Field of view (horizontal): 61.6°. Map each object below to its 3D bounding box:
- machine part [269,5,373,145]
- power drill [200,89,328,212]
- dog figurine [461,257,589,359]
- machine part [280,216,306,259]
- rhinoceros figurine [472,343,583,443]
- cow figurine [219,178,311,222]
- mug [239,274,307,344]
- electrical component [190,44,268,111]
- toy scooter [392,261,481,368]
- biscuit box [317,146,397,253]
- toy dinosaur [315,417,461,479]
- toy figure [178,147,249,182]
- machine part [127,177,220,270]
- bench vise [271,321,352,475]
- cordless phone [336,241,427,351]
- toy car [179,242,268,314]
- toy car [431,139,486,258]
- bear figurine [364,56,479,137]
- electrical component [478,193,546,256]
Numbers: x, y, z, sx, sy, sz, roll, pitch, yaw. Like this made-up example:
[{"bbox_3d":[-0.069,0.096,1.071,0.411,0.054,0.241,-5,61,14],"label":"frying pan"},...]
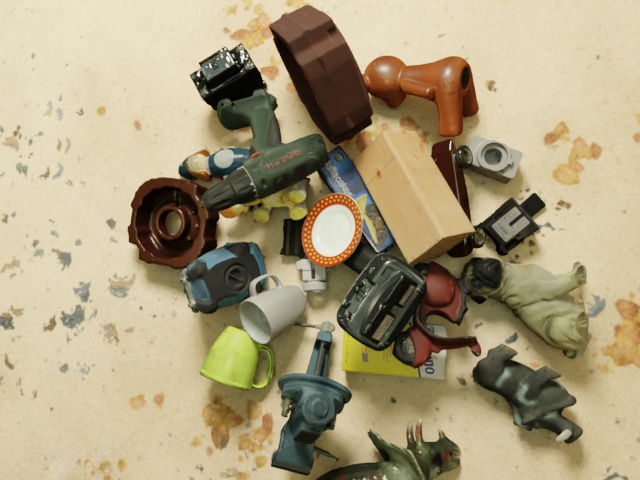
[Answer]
[{"bbox_3d":[0.004,-0.278,0.903,0.087,0.201,0.201,-28,126,-2],"label":"machine part"},{"bbox_3d":[-0.117,-0.160,0.928,0.232,0.085,0.207,-20,52,-8],"label":"power drill"},{"bbox_3d":[0.339,0.111,0.896,0.191,0.121,0.172,-4,80,22],"label":"dog figurine"},{"bbox_3d":[-0.002,-0.003,0.975,0.139,0.039,0.084,5,80,10],"label":"machine part"},{"bbox_3d":[0.345,0.253,0.882,0.190,0.073,0.112,35,89,10],"label":"rhinoceros figurine"},{"bbox_3d":[-0.102,-0.086,0.976,0.167,0.068,0.098,-3,43,7],"label":"cow figurine"},{"bbox_3d":[-0.080,0.110,0.935,0.081,0.107,0.109,-12,100,46],"label":"mug"},{"bbox_3d":[-0.167,-0.291,0.978,0.115,0.134,0.058,-32,80,6],"label":"electrical component"},{"bbox_3d":[0.201,0.126,0.876,0.135,0.075,0.184,11,68,14],"label":"toy scooter"},{"bbox_3d":[0.069,-0.069,0.958,0.059,0.063,0.202,-36,81,2],"label":"biscuit box"},{"bbox_3d":[0.048,0.441,0.888,0.405,0.131,0.192,-28,69,9],"label":"toy dinosaur"},{"bbox_3d":[-0.198,-0.142,1.008,0.155,0.057,0.064,-4,45,9],"label":"toy figure"},{"bbox_3d":[-0.270,-0.032,0.995,0.180,0.056,0.179,0,91,16],"label":"machine part"},{"bbox_3d":[-0.012,0.256,0.900,0.129,0.223,0.240,10,56,4],"label":"bench vise"},{"bbox_3d":[0.067,0.077,0.876,0.184,0.088,0.146,35,92,44],"label":"cordless phone"},{"bbox_3d":[-0.180,0.068,0.955,0.161,0.103,0.109,-24,102,-35],"label":"toy car"},{"bbox_3d":[0.230,-0.070,0.925,0.089,0.053,0.202,-13,84,51],"label":"toy car"},{"bbox_3d":[0.165,-0.261,0.950,0.196,0.120,0.131,6,129,33],"label":"bear figurine"},{"bbox_3d":[0.339,-0.034,0.925,0.119,0.047,0.075,-36,82,5],"label":"electrical component"}]
